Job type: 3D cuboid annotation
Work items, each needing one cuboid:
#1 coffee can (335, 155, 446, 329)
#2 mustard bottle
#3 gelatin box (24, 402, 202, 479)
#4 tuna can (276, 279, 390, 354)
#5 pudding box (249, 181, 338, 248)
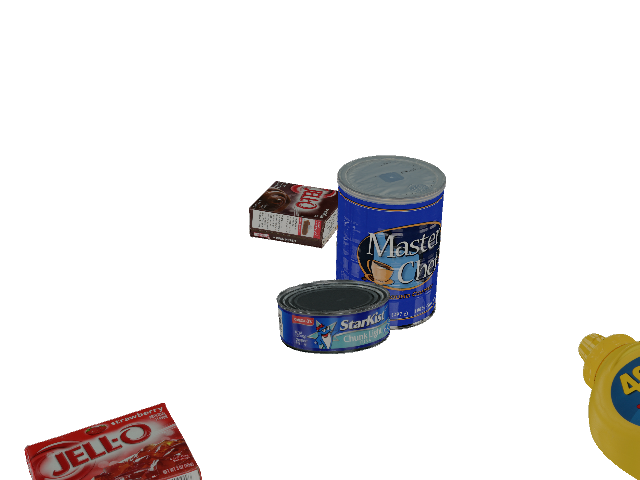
[{"bbox_3d":[0.066,0.001,1.036,0.103,0.140,0.103,1,27,-1],"label":"coffee can"},{"bbox_3d":[0.211,0.107,0.608,0.096,0.058,0.192,-17,31,-17],"label":"mustard bottle"},{"bbox_3d":[-0.121,0.135,0.621,0.089,0.030,0.073,-15,27,-19],"label":"gelatin box"},{"bbox_3d":[0.010,0.057,0.808,0.086,0.034,0.086,-3,13,1],"label":"tuna can"},{"bbox_3d":[-0.025,-0.031,1.227,0.090,0.039,0.113,9,23,12],"label":"pudding box"}]
